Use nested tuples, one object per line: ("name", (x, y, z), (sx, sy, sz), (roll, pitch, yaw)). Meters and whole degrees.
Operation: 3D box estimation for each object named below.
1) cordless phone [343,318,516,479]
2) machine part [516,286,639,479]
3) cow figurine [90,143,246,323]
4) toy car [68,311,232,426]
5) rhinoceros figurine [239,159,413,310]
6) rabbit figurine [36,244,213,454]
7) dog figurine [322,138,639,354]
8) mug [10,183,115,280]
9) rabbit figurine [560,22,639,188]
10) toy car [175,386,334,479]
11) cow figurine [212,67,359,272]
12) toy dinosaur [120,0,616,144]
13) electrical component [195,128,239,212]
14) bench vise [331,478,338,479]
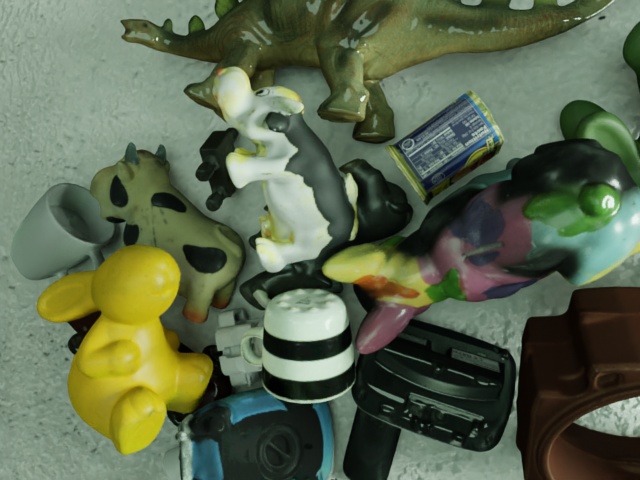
("cordless phone", (0.096, 0.175, 0.514), (0.147, 0.089, 0.184), (16, 107, 13))
("machine part", (0.258, 0.135, 0.406), (0.202, 0.087, 0.200), (1, 128, 16))
("cow figurine", (-0.163, -0.018, 0.564), (0.195, 0.085, 0.127), (32, 105, 14))
("toy car", (-0.185, 0.122, 0.589), (0.202, 0.053, 0.089), (31, 100, 8))
("rhinoceros figurine", (-0.001, -0.002, 0.532), (0.190, 0.073, 0.112), (-33, 94, 12))
("rabbit figurine", (-0.175, 0.077, 0.502), (0.163, 0.122, 0.173), (29, 119, 28))
("dog figurine", (0.117, 0.013, 0.438), (0.219, 0.191, 0.108), (-26, 92, -9))
("mug", (-0.290, 0.008, 0.606), (0.107, 0.081, 0.109), (-34, 91, 25))
("rabbit figurine", (0.283, -0.080, 0.430), (0.159, 0.121, 0.170), (14, 110, 7))
("toy car", (-0.071, 0.202, 0.530), (0.103, 0.161, 0.109), (-21, 74, 56))
("cow figurine", (-0.025, -0.064, 0.440), (0.098, 0.068, 0.167), (-14, 114, 5))
("toy dinosaur", (0.033, -0.197, 0.499), (0.472, 0.105, 0.198), (8, 90, 10))
("electrical component", (-0.101, -0.076, 0.556), (0.021, 0.094, 0.063), (0, 129, 14))
("bench vise", (0.122, 0.314, 0.481), (0.241, 0.129, 0.223), (-19, 84, -6))
